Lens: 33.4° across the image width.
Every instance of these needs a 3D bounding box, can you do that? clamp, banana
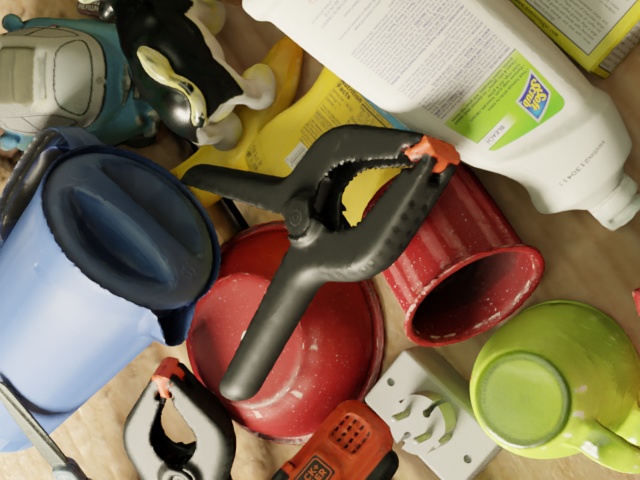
[{"bbox_3d":[-0.084,0.164,0.744,0.120,0.039,0.171,2,115,1],"label":"clamp"},{"bbox_3d":[-0.004,0.001,0.645,0.210,0.036,0.164,-22,69,38],"label":"clamp"},{"bbox_3d":[-0.079,-0.066,0.771,0.198,0.037,0.069,-34,78,26],"label":"banana"}]

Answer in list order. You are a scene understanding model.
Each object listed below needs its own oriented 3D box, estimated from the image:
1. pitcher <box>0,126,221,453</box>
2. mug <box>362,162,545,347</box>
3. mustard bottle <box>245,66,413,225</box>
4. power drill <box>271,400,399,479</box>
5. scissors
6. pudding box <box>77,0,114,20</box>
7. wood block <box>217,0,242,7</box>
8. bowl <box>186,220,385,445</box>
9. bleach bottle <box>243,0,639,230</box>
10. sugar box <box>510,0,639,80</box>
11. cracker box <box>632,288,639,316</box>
[{"bbox_3d":[-0.192,0.045,0.772,0.145,0.149,0.243,32,128,-19],"label":"pitcher"},{"bbox_3d":[0.076,0.013,0.661,0.117,0.093,0.081,93,155,-52],"label":"mug"},{"bbox_3d":[0.041,-0.090,0.691,0.096,0.058,0.192,48,113,16],"label":"mustard bottle"},{"bbox_3d":[0.029,0.219,0.667,0.188,0.057,0.184,37,77,17],"label":"power drill"},{"bbox_3d":[-0.165,0.175,0.778,0.096,0.016,0.202,0,129,13],"label":"scissors"},{"bbox_3d":[-0.124,-0.205,0.790,0.114,0.039,0.090,13,98,27],"label":"pudding box"},{"bbox_3d":[0.020,-0.219,0.682,0.206,0.090,0.090,-9,88,29],"label":"wood block"},{"bbox_3d":[-0.038,0.067,0.742,0.162,0.055,0.162,1,92,29],"label":"bowl"},{"bbox_3d":[0.082,-0.092,0.617,0.251,0.068,0.103,41,113,-7],"label":"bleach bottle"},{"bbox_3d":[0.188,-0.190,0.615,0.176,0.048,0.093,-48,70,17],"label":"sugar box"},{"bbox_3d":[0.294,0.069,0.548,0.214,0.072,0.164,-21,83,27],"label":"cracker box"}]
